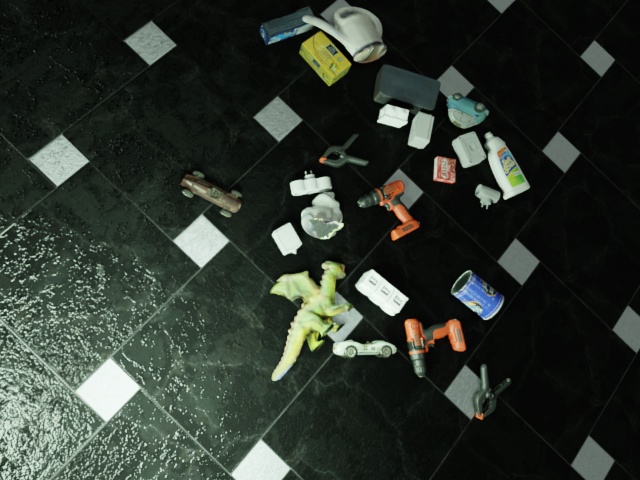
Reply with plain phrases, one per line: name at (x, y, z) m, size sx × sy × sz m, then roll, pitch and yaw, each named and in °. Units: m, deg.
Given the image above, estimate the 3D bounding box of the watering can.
watering can at (0.109, -0.739, 1.854) m, size 0.351 × 0.102 × 0.226 m, roll -24°, pitch 81°, yaw -35°

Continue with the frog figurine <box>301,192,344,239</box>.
frog figurine at (0.005, -0.085, 1.698) m, size 0.137 × 0.120 × 0.163 m, roll -3°, pitch 42°, yaw -5°

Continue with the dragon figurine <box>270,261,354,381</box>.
dragon figurine at (-0.055, 0.216, 1.611) m, size 0.415 × 0.119 × 0.245 m, roll -37°, pitch 70°, yaw -20°
